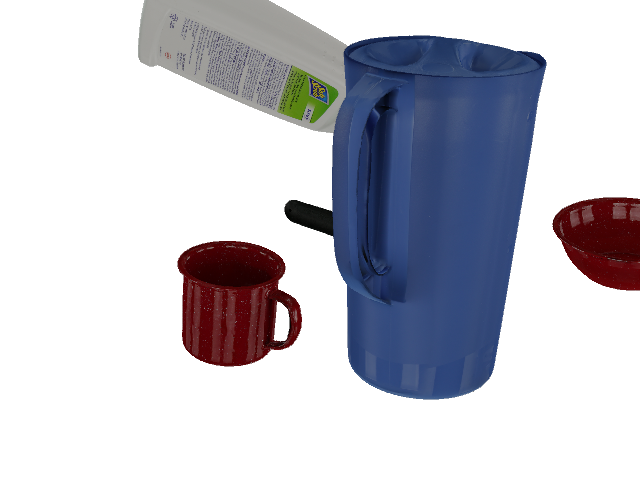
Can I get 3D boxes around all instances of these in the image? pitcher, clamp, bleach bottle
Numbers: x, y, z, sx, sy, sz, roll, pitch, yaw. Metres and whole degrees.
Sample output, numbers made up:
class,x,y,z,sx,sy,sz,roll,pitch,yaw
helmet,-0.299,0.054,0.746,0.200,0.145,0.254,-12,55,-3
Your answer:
class,x,y,z,sx,sy,sz,roll,pitch,yaw
pitcher,0.071,-0.014,0.737,0.149,0.243,0.145,-1,21,-8
clamp,0.070,-0.003,1.220,0.164,0.036,0.210,-18,51,-36
bleach bottle,-0.026,-0.138,0.884,0.251,0.068,0.103,28,-33,4

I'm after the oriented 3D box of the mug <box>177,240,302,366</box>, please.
class,x,y,z,sx,sy,sz,roll,pitch,yaw
mug,-0.068,0.059,0.928,0.117,0.081,0.093,16,27,22

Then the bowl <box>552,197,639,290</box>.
class,x,y,z,sx,sy,sz,roll,pitch,yaw
bowl,0.332,0.009,1.157,0.162,0.055,0.162,-2,27,1
